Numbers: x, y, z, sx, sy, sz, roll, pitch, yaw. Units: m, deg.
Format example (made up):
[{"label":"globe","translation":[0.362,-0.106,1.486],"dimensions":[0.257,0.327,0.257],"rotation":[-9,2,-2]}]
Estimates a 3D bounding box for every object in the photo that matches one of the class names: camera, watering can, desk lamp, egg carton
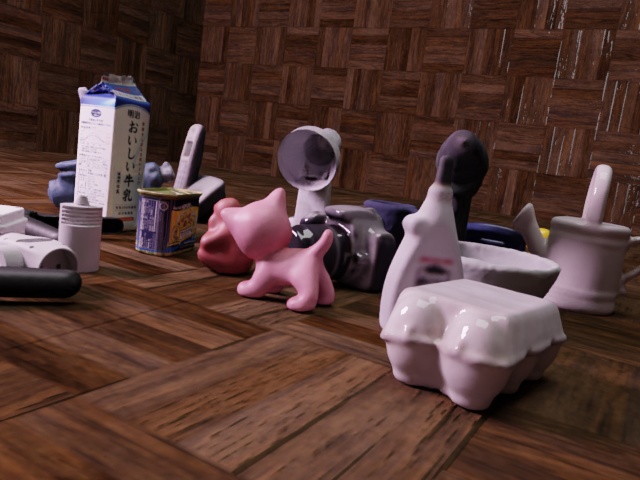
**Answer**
[{"label":"camera","translation":[0.007,0.003,0.724],"dimensions":[0.137,0.101,0.142],"rotation":[1,11,-37]},{"label":"watering can","translation":[0.353,-0.006,0.773],"dimensions":[0.173,0.194,0.101],"rotation":[8,9,1]},{"label":"desk lamp","translation":[-0.009,-0.124,1.167],"dimensions":[0.117,0.213,0.203],"rotation":[10,9,13]},{"label":"egg carton","translation":[0.122,0.075,0.450],"dimensions":[0.107,0.069,0.151],"rotation":[14,11,38]}]

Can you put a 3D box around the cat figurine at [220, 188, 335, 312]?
[{"label":"cat figurine","translation":[-0.043,0.005,0.610],"dimensions":[0.127,0.118,0.067],"rotation":[11,9,24]}]

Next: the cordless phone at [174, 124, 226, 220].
[{"label":"cordless phone","translation":[-0.241,-0.134,1.127],"dimensions":[0.094,0.185,0.147],"rotation":[0,11,-40]}]

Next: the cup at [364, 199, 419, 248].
[{"label":"cup","translation":[0.123,-0.013,0.953],"dimensions":[0.117,0.095,0.092],"rotation":[15,11,40]}]

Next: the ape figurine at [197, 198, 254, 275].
[{"label":"ape figurine","translation":[-0.115,-0.007,0.708],"dimensions":[0.075,0.092,0.078],"rotation":[14,11,37]}]

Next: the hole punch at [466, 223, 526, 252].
[{"label":"hole punch","translation":[0.258,0.017,0.882],"dimensions":[0.108,0.091,0.101],"rotation":[11,9,19]}]

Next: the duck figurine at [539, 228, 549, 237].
[{"label":"duck figurine","translation":[0.357,0.022,0.955],"dimensions":[0.104,0.086,0.077],"rotation":[8,9,4]}]

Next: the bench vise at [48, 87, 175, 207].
[{"label":"bench vise","translation":[-0.377,-0.158,1.048],"dimensions":[0.208,0.220,0.121],"rotation":[2,10,-32]}]

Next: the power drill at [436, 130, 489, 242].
[{"label":"power drill","translation":[0.181,-0.035,0.766],"dimensions":[0.075,0.208,0.230],"rotation":[9,9,13]}]

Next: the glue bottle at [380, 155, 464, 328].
[{"label":"glue bottle","translation":[0.105,0.006,0.543],"dimensions":[0.078,0.173,0.037],"rotation":[5,9,-18]}]

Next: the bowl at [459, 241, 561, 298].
[{"label":"bowl","translation":[0.184,0.049,0.660],"dimensions":[0.167,0.075,0.167],"rotation":[7,9,-1]}]
